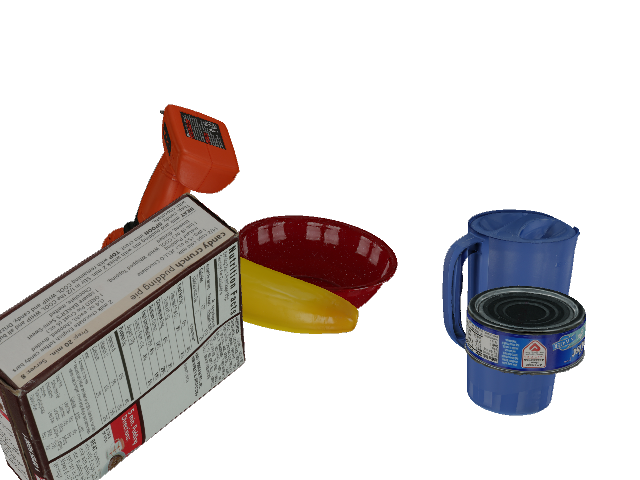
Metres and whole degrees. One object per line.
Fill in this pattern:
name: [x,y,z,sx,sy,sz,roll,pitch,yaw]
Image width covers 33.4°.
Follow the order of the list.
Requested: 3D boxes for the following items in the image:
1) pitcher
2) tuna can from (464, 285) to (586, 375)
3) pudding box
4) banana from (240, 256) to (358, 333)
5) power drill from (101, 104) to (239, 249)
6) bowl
pitcher: [0.234,0.091,1.326,0.149,0.243,0.144,7,19,16]
tuna can: [0.147,0.063,0.768,0.086,0.034,0.086,-1,20,0]
pudding box: [-0.083,0.046,0.441,0.039,0.090,0.113,34,55,27]
banana: [-0.058,0.019,0.699,0.069,0.037,0.198,-18,30,-31]
power drill: [-0.131,-0.003,0.878,0.057,0.188,0.184,18,26,-26]
bowl: [-0.008,0.032,1.053,0.162,0.055,0.162,7,25,-4]
